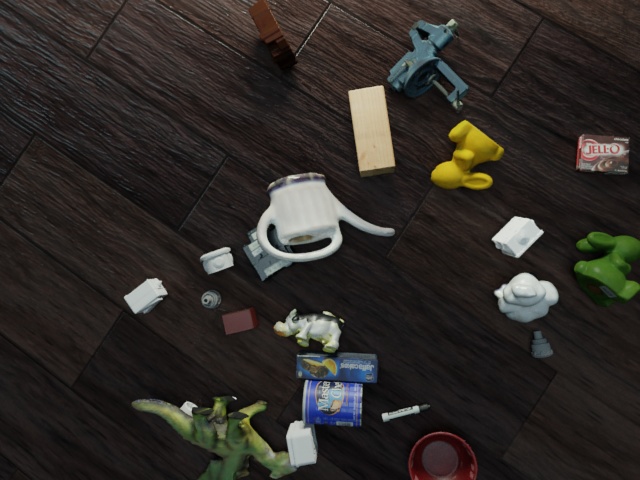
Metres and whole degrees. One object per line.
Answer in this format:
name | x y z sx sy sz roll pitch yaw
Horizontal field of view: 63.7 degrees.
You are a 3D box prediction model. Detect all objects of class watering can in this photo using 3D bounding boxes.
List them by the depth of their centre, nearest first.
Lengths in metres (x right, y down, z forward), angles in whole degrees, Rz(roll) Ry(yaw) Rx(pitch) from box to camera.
watering can | 0.004 -0.065 1.297 0.349 0.102 0.227 -11 74 -16

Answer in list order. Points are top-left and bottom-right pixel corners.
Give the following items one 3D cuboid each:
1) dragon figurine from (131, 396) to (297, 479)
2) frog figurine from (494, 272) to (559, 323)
dragon figurine | -0.257 0.511 1.261 0.410 0.123 0.241 6 98 -1
frog figurine | 0.488 0.136 1.202 0.137 0.159 0.123 -7 87 5
